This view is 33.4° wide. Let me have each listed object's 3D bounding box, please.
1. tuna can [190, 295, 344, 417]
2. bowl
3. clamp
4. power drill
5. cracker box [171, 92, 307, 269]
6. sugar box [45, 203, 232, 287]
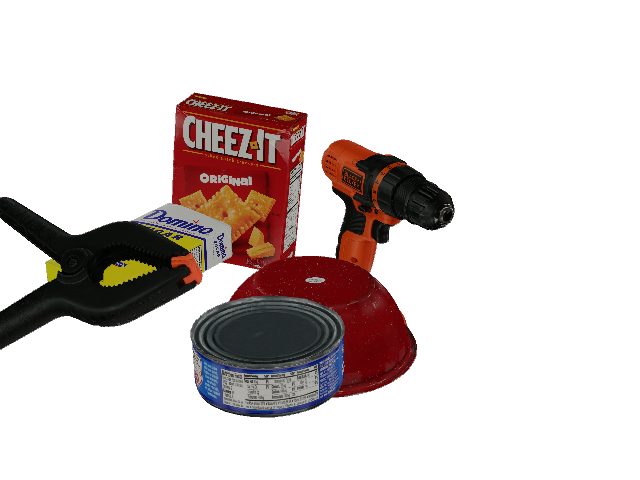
[{"bbox_3d":[-0.029,0.064,0.597,0.086,0.034,0.086,-1,22,0],"label":"tuna can"},{"bbox_3d":[-0.005,0.055,0.809,0.162,0.055,0.162,2,23,-1],"label":"bowl"},{"bbox_3d":[-0.200,0.020,0.874,0.210,0.164,0.036,-9,-36,9],"label":"clamp"},{"bbox_3d":[0.061,0.006,1.076,0.057,0.188,0.185,-8,26,-31],"label":"power drill"},{"bbox_3d":[-0.112,-0.074,1.424,0.164,0.214,0.072,12,26,13],"label":"cracker box"},{"bbox_3d":[-0.182,0.018,1.092,0.093,0.048,0.175,21,36,31],"label":"sugar box"}]
